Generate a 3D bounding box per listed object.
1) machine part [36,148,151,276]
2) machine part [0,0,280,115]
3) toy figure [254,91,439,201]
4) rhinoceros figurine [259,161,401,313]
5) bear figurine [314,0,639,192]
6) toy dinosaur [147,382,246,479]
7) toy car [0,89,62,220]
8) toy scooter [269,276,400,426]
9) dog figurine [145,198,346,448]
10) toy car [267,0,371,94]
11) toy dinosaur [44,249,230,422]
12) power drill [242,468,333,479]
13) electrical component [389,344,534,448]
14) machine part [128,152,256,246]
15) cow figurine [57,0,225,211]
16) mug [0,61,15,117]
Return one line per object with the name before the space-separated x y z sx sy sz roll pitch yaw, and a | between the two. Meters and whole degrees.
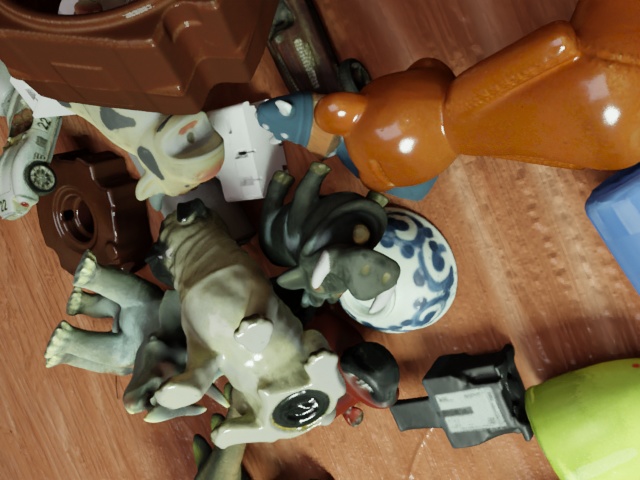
machine part | -0.294 -0.031 0.687 0.180 0.056 0.179 11 110 30
machine part | -0.133 -0.198 0.382 0.201 0.087 0.201 10 71 12
toy figure | 0.023 -0.081 0.441 0.154 0.058 0.064 25 130 -4
rhinoceros figurine | -0.001 -0.001 0.441 0.112 0.073 0.190 -64 27 -4
bear figurine | 0.106 -0.095 0.345 0.196 0.120 0.132 3 63 37
toy dinosaur | -0.126 0.333 0.590 0.199 0.105 0.471 17 87 44
toy car | -0.345 -0.117 0.637 0.074 0.056 0.202 -15 60 30
toy scooter | 0.001 0.122 0.539 0.184 0.075 0.135 31 145 32
dog figurine | -0.064 0.063 0.470 0.121 0.191 0.172 -30 128 4
toy car | -0.026 -0.182 0.468 0.089 0.053 0.202 -21 93 33
toy dinosaur | -0.202 0.110 0.624 0.192 0.131 0.405 23 164 -19
power drill | -0.034 0.379 0.654 0.207 0.086 0.232 -36 82 43
electrical component | 0.126 0.145 0.483 0.119 0.048 0.074 -26 91 36
machine part | -0.139 -0.061 0.565 0.079 0.079 0.243 -33 88 36
cow figurine | -0.165 -0.112 0.476 0.195 0.085 0.127 35 144 17
mug | -0.441 -0.204 0.707 0.107 0.081 0.109 38 118 5
